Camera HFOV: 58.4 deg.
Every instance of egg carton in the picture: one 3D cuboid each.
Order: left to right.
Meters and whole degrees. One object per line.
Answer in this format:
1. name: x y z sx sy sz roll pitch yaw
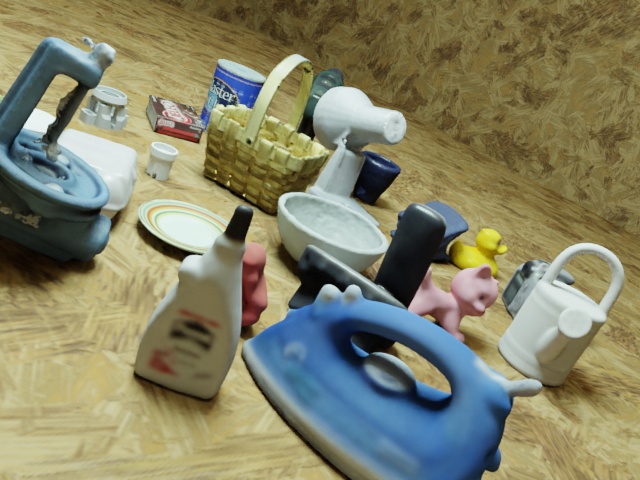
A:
1. egg carton: -0.278 -0.077 0.692 0.107 0.069 0.150 17 23 -19

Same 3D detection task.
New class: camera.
1. camera: 0.393 0.103 0.953 0.137 0.101 0.143 23 21 -4

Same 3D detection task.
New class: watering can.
1. watering can: 0.335 0.097 0.775 0.101 0.194 0.173 22 21 -8

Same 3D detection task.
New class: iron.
1. iron: 0.053 0.115 0.502 0.257 0.141 0.119 31 22 17

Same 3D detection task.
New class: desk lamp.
1. desk lamp: 0.062 -0.156 1.044 0.118 0.213 0.202 6 28 -39

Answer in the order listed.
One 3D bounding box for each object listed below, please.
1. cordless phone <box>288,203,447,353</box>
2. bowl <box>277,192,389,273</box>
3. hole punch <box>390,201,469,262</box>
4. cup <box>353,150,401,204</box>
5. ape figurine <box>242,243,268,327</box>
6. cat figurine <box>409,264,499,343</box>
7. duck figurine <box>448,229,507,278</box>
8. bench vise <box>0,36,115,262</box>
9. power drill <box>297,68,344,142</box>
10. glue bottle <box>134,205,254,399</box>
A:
1. cordless phone: 0.056 0.025 0.655 0.147 0.185 0.094 32 22 18
2. bowl: 0.007 0.003 0.806 0.167 0.074 0.167 21 22 -9
3. hole punch: 0.200 -0.020 1.044 0.101 0.091 0.108 7 28 -39
4. cup: 0.096 -0.128 1.177 0.118 0.095 0.091 17 23 -19
5. ape figurine: -0.084 0.043 0.589 0.077 0.092 0.076 31 22 16
6. cat figurine: 0.183 0.073 0.773 0.128 0.118 0.067 18 22 -16
7. duck figurine: 0.300 0.017 1.072 0.105 0.086 0.077 21 22 -10
8. bench vise: -0.275 -0.085 0.506 0.208 0.219 0.121 4 29 -42
9. power drill: -0.015 -0.253 1.192 0.075 0.208 0.229 24 21 -2
10. glue bottle: -0.090 0.047 0.462 0.078 0.173 0.037 21 22 -10
